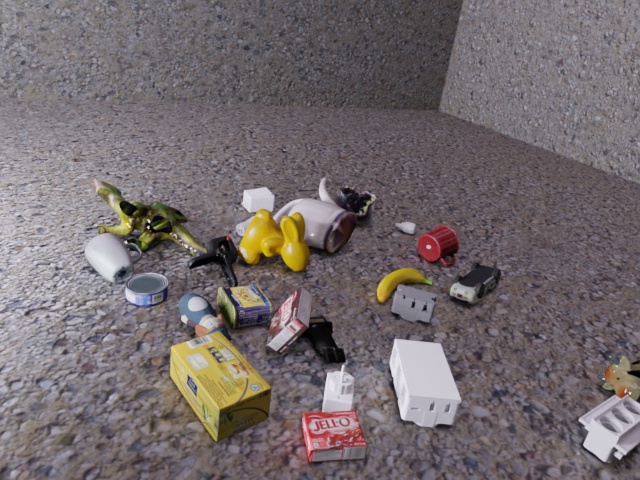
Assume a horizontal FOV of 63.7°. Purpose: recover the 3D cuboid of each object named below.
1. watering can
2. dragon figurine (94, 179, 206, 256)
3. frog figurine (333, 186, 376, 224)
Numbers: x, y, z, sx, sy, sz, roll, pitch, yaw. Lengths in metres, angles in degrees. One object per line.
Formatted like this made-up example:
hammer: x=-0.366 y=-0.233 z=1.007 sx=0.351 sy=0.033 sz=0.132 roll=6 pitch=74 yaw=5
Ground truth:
watering can: x=0.004 y=-0.074 z=1.470 sx=0.225 sy=0.101 sz=0.354 roll=19 pitch=43 yaw=24
dragon figurine: x=-0.415 y=-0.054 z=1.348 sx=0.410 sy=0.120 sz=0.246 roll=24 pitch=18 yaw=-4
frog figurine: x=0.102 y=-0.102 z=1.636 sx=0.137 sy=0.124 sz=0.158 roll=-5 pitch=-10 yaw=-10
